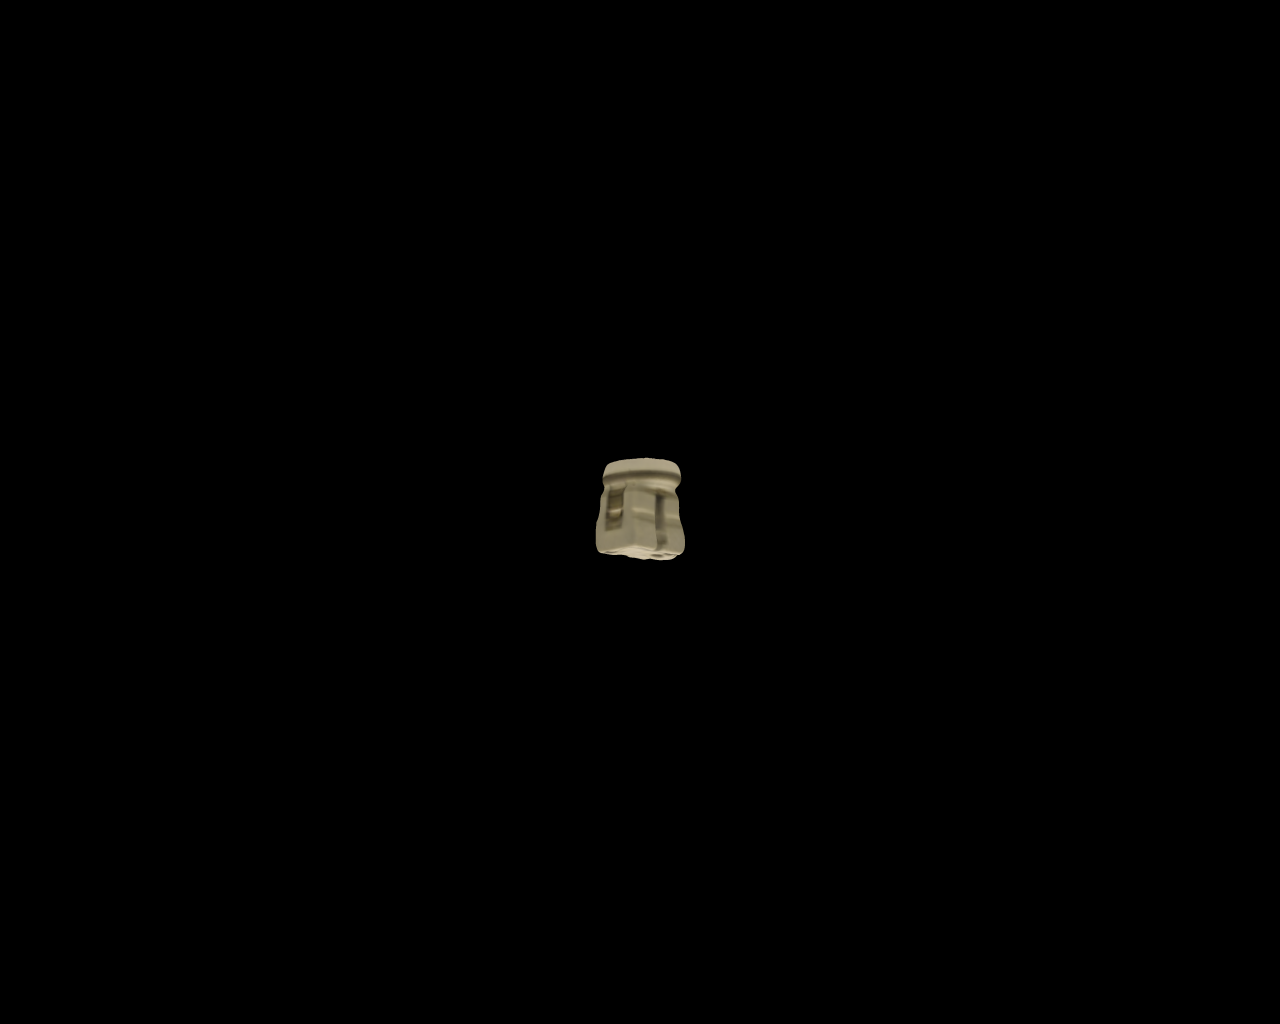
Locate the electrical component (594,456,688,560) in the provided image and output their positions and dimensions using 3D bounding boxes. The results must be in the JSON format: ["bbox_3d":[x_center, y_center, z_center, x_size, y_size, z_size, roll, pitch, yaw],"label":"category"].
[{"bbox_3d":[0.001,-0.003,0.650,0.048,0.055,0.066,-10,-15,42],"label":"electrical component"}]
